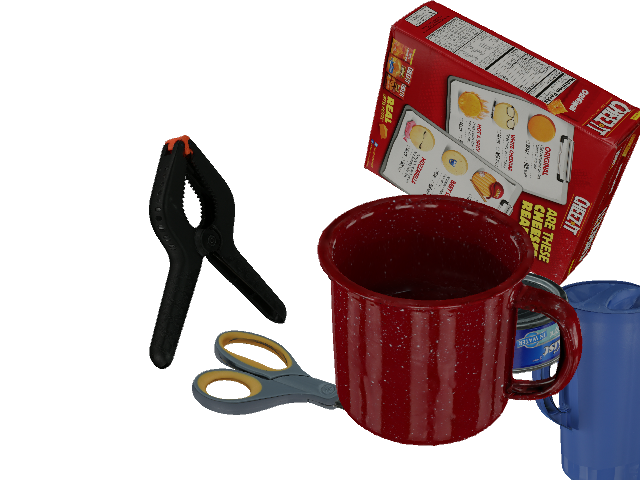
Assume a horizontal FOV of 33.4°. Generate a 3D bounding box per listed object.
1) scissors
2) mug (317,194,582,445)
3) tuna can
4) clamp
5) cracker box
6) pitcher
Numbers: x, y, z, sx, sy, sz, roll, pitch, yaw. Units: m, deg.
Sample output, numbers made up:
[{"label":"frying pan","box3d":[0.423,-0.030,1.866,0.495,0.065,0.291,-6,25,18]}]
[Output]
[{"label":"scissors","box3d":[-0.012,0.123,0.804,0.202,0.016,0.096,25,40,31]},{"label":"mug","box3d":[0.057,0.038,0.474,0.117,0.081,0.093,11,33,21]},{"label":"tuna can","box3d":[0.120,0.051,0.699,0.086,0.034,0.086,-4,23,1]},{"label":"clamp","box3d":[-0.106,0.005,1.016,0.036,0.210,0.164,-8,0,44]},{"label":"cracker box","box3d":[0.150,-0.085,0.913,0.214,0.164,0.072,33,51,21]},{"label":"pitcher","box3d":[0.343,0.178,1.306,0.149,0.243,0.144,4,15,22]}]
